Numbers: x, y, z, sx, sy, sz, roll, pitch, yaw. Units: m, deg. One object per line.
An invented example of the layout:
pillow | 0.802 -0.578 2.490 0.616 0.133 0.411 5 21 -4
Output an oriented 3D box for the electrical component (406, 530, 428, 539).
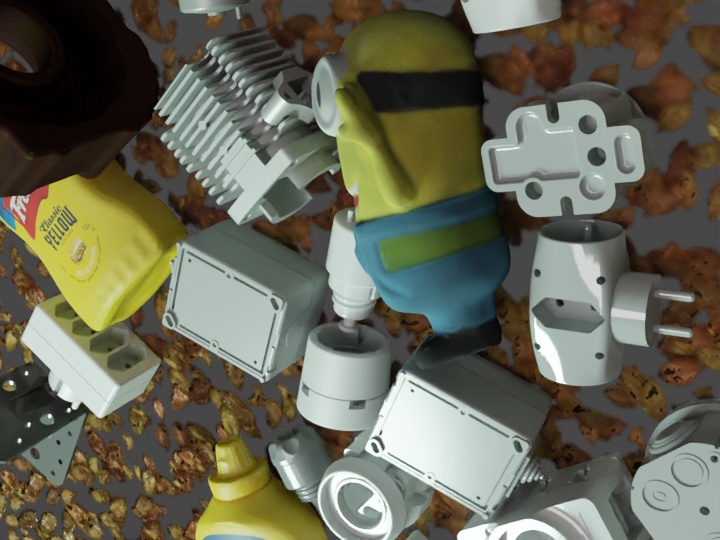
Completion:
electrical component | 0.046 0.195 0.666 0.055 0.045 0.045 32 122 17

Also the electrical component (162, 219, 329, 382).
electrical component | -0.072 0.013 0.658 0.096 0.061 0.061 27 121 21

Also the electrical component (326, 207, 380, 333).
electrical component | 0.000 0.000 0.621 0.040 0.040 0.078 23 119 22

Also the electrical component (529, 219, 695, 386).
electrical component | 0.130 0.018 0.547 0.079 0.043 0.077 7 112 28

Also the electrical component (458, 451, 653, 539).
electrical component | 0.132 0.191 0.601 0.089 0.062 0.150 -26 94 36

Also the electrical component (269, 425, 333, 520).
electrical component | -0.033 0.133 0.697 0.035 0.035 0.061 -20 100 35

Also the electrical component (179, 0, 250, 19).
electrical component | -0.087 -0.179 0.605 0.040 0.040 0.078 3 110 31

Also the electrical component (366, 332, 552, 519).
electrical component | 0.063 0.088 0.608 0.096 0.061 0.061 29 121 11

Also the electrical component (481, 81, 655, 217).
electrical component | 0.107 -0.060 0.522 0.078 0.057 0.058 -2 107 32

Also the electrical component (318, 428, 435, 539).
electrical component | 0.011 0.132 0.655 0.058 0.057 0.078 24 119 22

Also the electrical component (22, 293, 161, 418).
electrical component | -0.197 0.069 0.765 0.083 0.047 0.075 42 124 11

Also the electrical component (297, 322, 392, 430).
electrical component | -0.008 0.062 0.643 0.055 0.055 0.047 17 113 25

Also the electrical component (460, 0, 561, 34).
electrical component | 0.085 -0.156 0.506 0.079 0.044 0.077 -2 107 32

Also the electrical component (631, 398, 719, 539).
electrical component | 0.181 0.110 0.546 0.080 0.051 0.080 12 114 28
